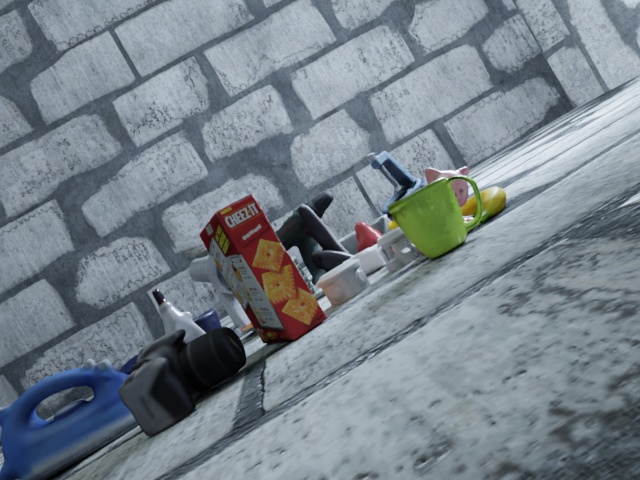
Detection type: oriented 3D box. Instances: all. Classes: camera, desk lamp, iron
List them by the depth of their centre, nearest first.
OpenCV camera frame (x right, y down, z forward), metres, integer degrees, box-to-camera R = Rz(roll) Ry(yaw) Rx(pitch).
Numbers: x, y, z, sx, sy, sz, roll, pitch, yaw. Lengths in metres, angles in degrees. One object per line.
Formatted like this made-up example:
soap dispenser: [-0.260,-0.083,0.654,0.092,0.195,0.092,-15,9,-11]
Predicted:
camera: [-0.178,0.168,0.766,0.136,0.101,0.143,-30,1,9]
iron: [-0.384,0.264,0.899,0.258,0.141,0.118,-30,1,-6]
desk lamp: [-0.217,0.121,1.349,0.118,0.213,0.202,-31,1,-44]

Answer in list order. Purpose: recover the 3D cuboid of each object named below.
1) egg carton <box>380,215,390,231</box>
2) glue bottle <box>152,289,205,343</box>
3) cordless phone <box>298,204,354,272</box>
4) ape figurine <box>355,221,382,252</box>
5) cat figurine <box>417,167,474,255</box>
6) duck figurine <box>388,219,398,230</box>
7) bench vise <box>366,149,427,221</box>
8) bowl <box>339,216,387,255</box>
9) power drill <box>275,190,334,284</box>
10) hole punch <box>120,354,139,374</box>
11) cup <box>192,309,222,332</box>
egg carton: [0.196,-0.039,1.557,0.107,0.069,0.150,-31,1,-23]
glue bottle: [-0.234,0.157,0.966,0.078,0.173,0.037,-31,1,-39]
cordless phone: [0.011,0.004,1.237,0.094,0.185,0.147,-30,1,-10]
ape figurine: [0.113,-0.002,1.319,0.078,0.092,0.076,-31,1,-18]
cat figurine: [0.188,-0.057,0.903,0.127,0.118,0.067,-30,1,23]
duck figurine: [0.169,-0.028,1.040,0.104,0.086,0.078,-30,1,41]
bench vise: [0.206,-0.131,1.409,0.121,0.220,0.208,-30,1,38]
bowl: [0.107,0.010,1.451,0.167,0.075,0.167,-30,1,1]
power drill: [-0.016,0.004,1.569,0.229,0.208,0.076,-30,1,16]
hole punch: [-0.326,0.258,1.018,0.108,0.091,0.101,-30,1,25]
cup: [-0.224,0.196,1.113,0.092,0.095,0.117,-30,1,-17]
